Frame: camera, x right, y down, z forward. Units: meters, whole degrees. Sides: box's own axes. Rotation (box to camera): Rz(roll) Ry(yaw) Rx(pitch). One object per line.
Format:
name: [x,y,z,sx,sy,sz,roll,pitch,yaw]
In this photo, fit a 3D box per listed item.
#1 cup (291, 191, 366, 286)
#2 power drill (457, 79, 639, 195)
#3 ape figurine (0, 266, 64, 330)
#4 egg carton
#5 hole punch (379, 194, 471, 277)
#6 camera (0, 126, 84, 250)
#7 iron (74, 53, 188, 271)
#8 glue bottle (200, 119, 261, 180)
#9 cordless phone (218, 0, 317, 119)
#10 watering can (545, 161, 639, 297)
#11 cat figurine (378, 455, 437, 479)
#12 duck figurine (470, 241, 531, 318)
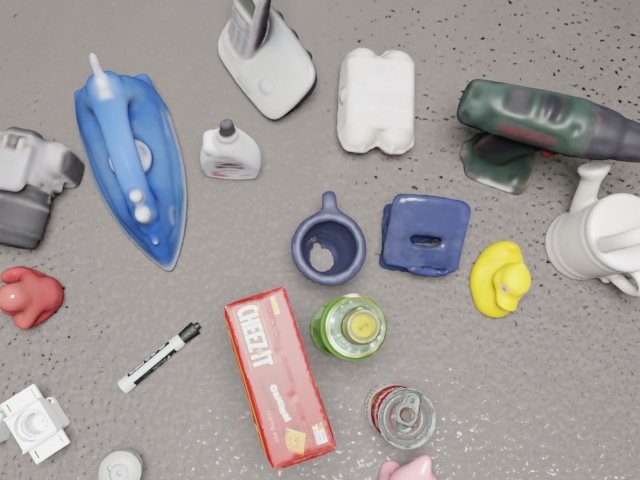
cup: [0.007,0.003,0.732,0.092,0.095,0.118,0,81,-6]
power drill: [0.272,-0.125,0.724,0.229,0.208,0.076,18,79,-3]
ape figurine: [-0.355,0.068,0.683,0.076,0.092,0.078,1,81,-6]
egg carton: [0.077,-0.189,0.783,0.107,0.069,0.150,2,81,-6]
hole punch: [0.137,-0.004,0.749,0.108,0.091,0.101,6,80,-5]
camera: [-0.382,-0.064,0.696,0.143,0.100,0.137,10,80,-4]
iron: [-0.227,-0.092,0.697,0.119,0.141,0.258,-18,83,-9]
glue bottle: [-0.111,-0.112,0.697,0.078,0.173,0.037,-2,81,-6]
cordless phone: [-0.064,-0.249,0.718,0.094,0.185,0.147,-39,87,-10]
watering can: [0.372,-0.013,0.725,0.173,0.194,0.101,45,79,2]
cat figurine: [0.093,0.314,0.680,0.128,0.117,0.067,-43,87,-11]
duck figurine: [0.248,0.050,0.756,0.077,0.086,0.104,15,80,-3]
